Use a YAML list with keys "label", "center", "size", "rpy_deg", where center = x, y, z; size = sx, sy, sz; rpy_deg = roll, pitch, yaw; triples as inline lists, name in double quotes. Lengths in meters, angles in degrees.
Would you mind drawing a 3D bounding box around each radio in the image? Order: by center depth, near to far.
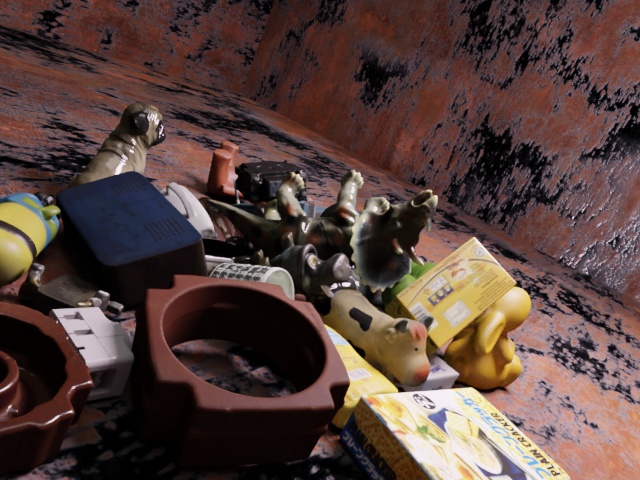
- label: "radio"
  center: [-0.262, -0.008, 0.735]
  size: [0.131, 0.073, 0.230]
  rpy_deg: [-22, 40, -31]

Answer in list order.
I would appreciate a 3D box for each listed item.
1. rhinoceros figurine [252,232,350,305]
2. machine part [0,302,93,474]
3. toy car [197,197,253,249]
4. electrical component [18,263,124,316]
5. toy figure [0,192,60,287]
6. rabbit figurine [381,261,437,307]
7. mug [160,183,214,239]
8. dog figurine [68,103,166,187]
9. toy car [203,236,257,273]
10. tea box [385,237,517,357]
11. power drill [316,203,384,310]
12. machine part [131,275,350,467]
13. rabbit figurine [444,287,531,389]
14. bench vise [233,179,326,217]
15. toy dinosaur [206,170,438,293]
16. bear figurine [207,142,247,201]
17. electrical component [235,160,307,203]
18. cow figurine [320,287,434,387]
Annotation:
- label: "rhinoceros figurine"
  center: [-0.040, 0.054, 0.784]
  size: [0.112, 0.190, 0.073]
  rpy_deg: [54, 46, -17]
- label: "machine part"
  center: [-0.280, 0.117, 0.429]
  size: [0.179, 0.056, 0.179]
  rpy_deg: [22, 18, -7]
- label: "toy car"
  center: [-0.191, -0.030, 1.008]
  size: [0.089, 0.053, 0.202]
  rpy_deg: [16, 17, -35]
- label: "electrical component"
  center: [-0.283, 0.063, 0.609]
  size: [0.102, 0.045, 0.078]
  rpy_deg: [25, 18, 4]
- label: "toy figure"
  center: [-0.369, -0.008, 0.650]
  size: [0.089, 0.082, 0.180]
  rpy_deg: [20, 15, -7]
- label: "rabbit figurine"
  center: [0.162, 0.079, 0.901]
  size: [0.170, 0.121, 0.159]
  rpy_deg: [1, 54, -54]
- label: "mug"
  center: [-0.225, -0.040, 0.903]
  size: [0.081, 0.109, 0.107]
  rpy_deg: [-30, 61, -36]
- label: "dog figurine"
  center: [-0.336, -0.133, 0.885]
  size: [0.121, 0.190, 0.172]
  rpy_deg: [20, 19, -12]
- label: "toy car"
  center: [-0.181, 0.025, 0.847]
  size: [0.201, 0.056, 0.074]
  rpy_deg: [10, 27, -34]
- label: "tea box"
  center: [0.193, 0.084, 0.800]
  size: [0.170, 0.068, 0.098]
  rpy_deg: [-31, 73, -22]
- label: "power drill"
  center: [0.056, 0.033, 0.977]
  size: [0.232, 0.086, 0.207]
  rpy_deg: [17, 45, -36]
- label: "machine part"
  center: [-0.087, 0.129, 0.559]
  size: [0.201, 0.087, 0.202]
  rpy_deg: [8, 27, -27]
- label: "rabbit figurine"
  center: [0.273, 0.148, 0.883]
  size: [0.162, 0.173, 0.122]
  rpy_deg: [14, 23, -42]
- label: "bench vise"
  center: [-0.099, -0.050, 1.097]
  size: [0.241, 0.128, 0.223]
  rpy_deg: [10, 17, 33]
- label: "toy dinosaur"
  center: [-0.008, -0.005, 0.864]
  size: [0.405, 0.131, 0.192]
  rpy_deg: [-6, 51, 17]
- label: "bear figurine"
  center: [-0.156, -0.131, 1.238]
  size: [0.196, 0.131, 0.120]
  rpy_deg: [17, 23, -2]
- label: "electrical component"
  center: [-0.090, -0.110, 1.018]
  size: [0.115, 0.058, 0.134]
  rpy_deg: [-11, 23, -24]
- label: "cow figurine"
  center: [0.077, 0.132, 0.742]
  size: [0.085, 0.127, 0.195]
  rpy_deg: [3, 24, -38]
